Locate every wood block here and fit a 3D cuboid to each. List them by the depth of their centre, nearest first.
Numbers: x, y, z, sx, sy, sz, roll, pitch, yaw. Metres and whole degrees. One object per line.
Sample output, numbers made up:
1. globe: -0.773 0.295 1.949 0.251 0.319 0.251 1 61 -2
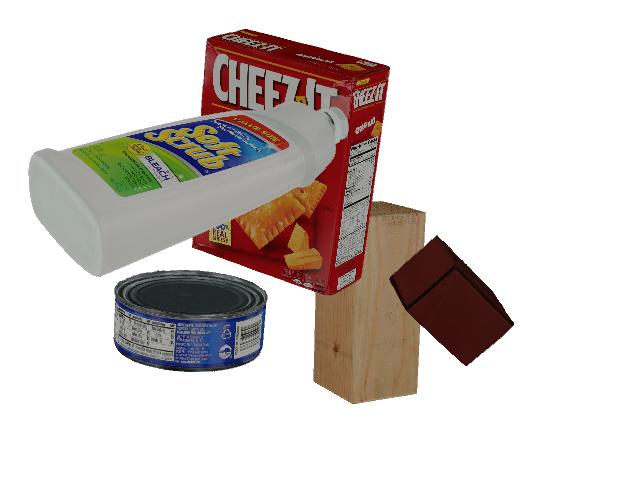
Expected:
1. wood block: 0.053 0.065 1.191 0.090 0.206 0.091 -4 13 -30

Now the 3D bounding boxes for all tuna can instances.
1. tuna can: -0.074 0.044 0.603 0.086 0.034 0.086 5 14 -1

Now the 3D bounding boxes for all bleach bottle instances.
1. bleach bottle: -0.086 -0.058 0.814 0.250 0.068 0.103 -25 51 -34

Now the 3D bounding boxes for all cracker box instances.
1. cracker box: -0.034 -0.073 0.999 0.164 0.214 0.072 20 27 27

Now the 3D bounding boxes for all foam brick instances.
1. foam brick: 0.100 0.047 0.817 0.078 0.051 0.053 43 11 -27
